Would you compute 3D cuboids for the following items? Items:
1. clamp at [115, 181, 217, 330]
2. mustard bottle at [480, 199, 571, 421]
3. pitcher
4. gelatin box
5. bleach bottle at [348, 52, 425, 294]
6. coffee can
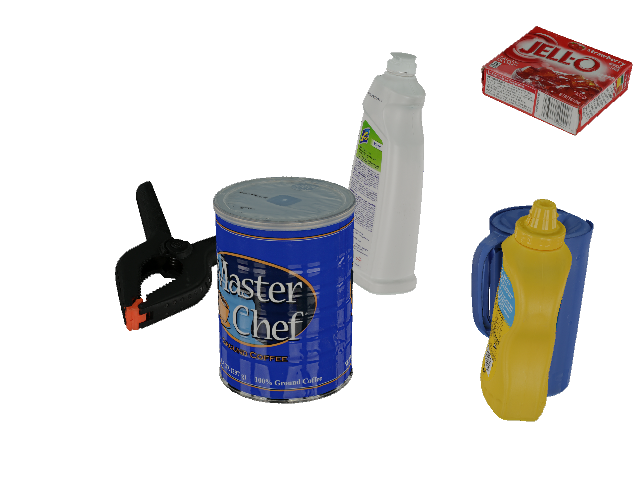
[{"bbox_3d":[-0.152,0.012,1.069,0.165,0.036,0.209,19,39,16],"label":"clamp"},{"bbox_3d":[0.177,0.053,0.911,0.058,0.192,0.096,4,29,2],"label":"mustard bottle"},{"bbox_3d":[0.277,0.084,1.421,0.149,0.243,0.145,4,20,11],"label":"pitcher"},{"bbox_3d":[0.180,-0.125,0.817,0.089,0.030,0.073,31,54,31],"label":"gelatin box"},{"bbox_3d":[0.075,-0.075,1.155,0.068,0.251,0.103,-4,23,-30],"label":"bleach bottle"},{"bbox_3d":[-0.026,0.034,0.789,0.103,0.140,0.103,0,21,0],"label":"coffee can"}]
